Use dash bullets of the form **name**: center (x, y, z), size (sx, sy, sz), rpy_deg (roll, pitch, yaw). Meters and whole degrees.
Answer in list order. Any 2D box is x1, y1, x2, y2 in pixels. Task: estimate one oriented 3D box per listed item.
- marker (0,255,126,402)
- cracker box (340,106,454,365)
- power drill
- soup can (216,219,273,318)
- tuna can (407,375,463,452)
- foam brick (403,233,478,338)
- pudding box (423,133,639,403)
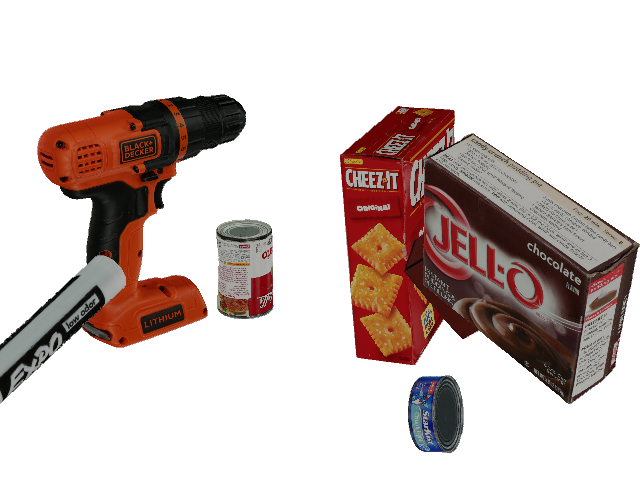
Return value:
- **marker**: center (-0.125, 0.049, 0.442), size (0.020, 0.020, 0.121), rpy_deg (0, 35, 40)
- **cracker box**: center (0.086, -0.009, 1.065), size (0.072, 0.214, 0.164), rpy_deg (6, 25, 22)
- **power drill**: center (-0.134, -0.020, 0.862), size (0.184, 0.188, 0.057), rpy_deg (-18, 26, -38)
- **soup can**: center (-0.090, 0.033, 1.271), size (0.068, 0.102, 0.068), rpy_deg (0, 21, 0)
- **tuna can**: center (0.129, 0.194, 1.194), size (0.034, 0.086, 0.086), rpy_deg (-5, -2, 29)
- **foam brick**: center (0.112, 0.027, 0.843), size (0.051, 0.078, 0.053), rpy_deg (-34, 15, 28)
- **pudding box**: center (0.099, 0.012, 0.530), size (0.039, 0.090, 0.114), rpy_deg (-32, 49, -25)
